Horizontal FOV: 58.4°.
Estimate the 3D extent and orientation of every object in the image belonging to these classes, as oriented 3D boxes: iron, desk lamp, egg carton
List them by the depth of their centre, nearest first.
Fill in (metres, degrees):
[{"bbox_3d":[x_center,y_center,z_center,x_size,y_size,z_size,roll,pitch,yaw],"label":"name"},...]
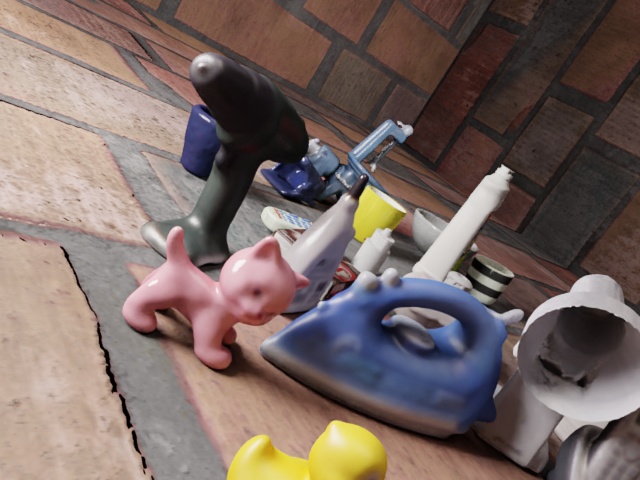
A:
[{"bbox_3d":[0.084,0.092,0.562,0.259,0.141,0.118,23,18,-29],"label":"iron"},{"bbox_3d":[0.252,0.136,0.614,0.117,0.213,0.204,36,16,13],"label":"desk lamp"},{"bbox_3d":[0.172,0.108,0.808,0.150,0.069,0.107,29,16,-11],"label":"egg carton"}]

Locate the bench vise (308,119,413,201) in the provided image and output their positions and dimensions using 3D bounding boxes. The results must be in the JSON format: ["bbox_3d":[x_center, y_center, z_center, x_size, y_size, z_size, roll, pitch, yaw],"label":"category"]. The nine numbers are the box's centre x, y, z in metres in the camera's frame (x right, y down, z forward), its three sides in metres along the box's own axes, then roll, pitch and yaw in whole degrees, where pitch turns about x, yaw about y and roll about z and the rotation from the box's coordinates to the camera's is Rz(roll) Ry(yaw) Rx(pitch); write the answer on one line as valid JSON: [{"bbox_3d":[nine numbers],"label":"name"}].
[{"bbox_3d":[0.079,-0.157,1.141,0.208,0.219,0.121,20,20,-37],"label":"bench vise"}]

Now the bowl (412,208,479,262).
[{"bbox_3d":[0.265,0.004,1.275,0.168,0.074,0.167,30,16,-9],"label":"bowl"}]

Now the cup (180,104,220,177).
[{"bbox_3d":[-0.159,-0.136,0.864,0.117,0.095,0.092,38,17,20],"label":"cup"}]

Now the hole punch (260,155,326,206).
[{"bbox_3d":[-0.041,-0.131,1.073,0.101,0.091,0.108,15,24,-46],"label":"hole punch"}]

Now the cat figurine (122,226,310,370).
[{"bbox_3d":[-0.076,0.036,0.471,0.128,0.117,0.067,29,16,-11],"label":"cat figurine"}]

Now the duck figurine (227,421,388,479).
[{"bbox_3d":[0.001,0.147,0.347,0.104,0.086,0.078,34,16,8],"label":"duck figurine"}]

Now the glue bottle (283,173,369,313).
[{"bbox_3d":[0.006,0.002,0.623,0.037,0.173,0.078,41,18,28],"label":"glue bottle"}]

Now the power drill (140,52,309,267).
[{"bbox_3d":[-0.098,-0.076,0.597,0.075,0.208,0.230,37,17,15],"label":"power drill"}]

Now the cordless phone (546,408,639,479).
[{"bbox_3d":[0.331,0.220,0.566,0.148,0.185,0.094,30,16,-8],"label":"cordless phone"}]

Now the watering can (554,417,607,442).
[{"bbox_3d":[0.392,0.193,0.743,0.173,0.194,0.101,31,16,-3],"label":"watering can"}]
